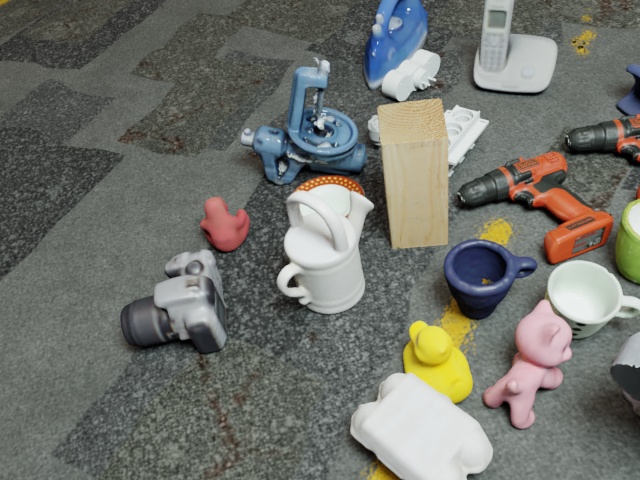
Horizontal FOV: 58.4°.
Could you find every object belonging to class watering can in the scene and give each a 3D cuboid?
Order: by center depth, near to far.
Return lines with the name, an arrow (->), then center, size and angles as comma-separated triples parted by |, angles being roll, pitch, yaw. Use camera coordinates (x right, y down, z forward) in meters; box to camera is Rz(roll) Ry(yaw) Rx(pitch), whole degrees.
watering can -> 0.006, 0.002, 0.788 | 0.100, 0.194, 0.173 | 11, 52, 20

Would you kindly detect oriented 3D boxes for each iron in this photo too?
iron -> 0.145, -0.445, 1.196 | 0.118, 0.142, 0.258 | 11, 52, 21

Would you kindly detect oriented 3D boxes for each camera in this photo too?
camera -> -0.211, 0.089, 0.818 | 0.137, 0.101, 0.143 | -13, 47, 0

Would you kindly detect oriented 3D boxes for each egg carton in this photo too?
egg carton -> 0.114, 0.223, 0.652 | 0.149, 0.069, 0.107 | 32, 61, 33

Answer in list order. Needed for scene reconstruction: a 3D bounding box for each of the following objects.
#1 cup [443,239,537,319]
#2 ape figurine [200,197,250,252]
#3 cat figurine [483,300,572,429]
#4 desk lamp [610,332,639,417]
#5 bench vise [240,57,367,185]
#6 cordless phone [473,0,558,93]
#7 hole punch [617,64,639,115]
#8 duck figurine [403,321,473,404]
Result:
cup -> 0.223, 0.058, 0.760 | 0.117, 0.095, 0.091 | -7, 48, 5
ape figurine -> -0.158, -0.032, 0.921 | 0.077, 0.092, 0.076 | -2, 48, 11
cat figurine -> 0.248, 0.138, 0.668 | 0.067, 0.118, 0.128 | 29, 60, 32
desk lamp -> 0.386, 0.121, 0.589 | 0.117, 0.214, 0.203 | 29, 60, 32
bench vise -> -0.034, -0.186, 0.947 | 0.207, 0.220, 0.121 | -15, 47, -2
cordless phone -> 0.361, -0.367, 1.052 | 0.147, 0.185, 0.094 | 10, 51, 20
hole punch -> 0.579, -0.256, 0.972 | 0.101, 0.091, 0.108 | -22, 48, -8
duck figurine -> 0.144, 0.145, 0.705 | 0.077, 0.086, 0.104 | -27, 49, -13
